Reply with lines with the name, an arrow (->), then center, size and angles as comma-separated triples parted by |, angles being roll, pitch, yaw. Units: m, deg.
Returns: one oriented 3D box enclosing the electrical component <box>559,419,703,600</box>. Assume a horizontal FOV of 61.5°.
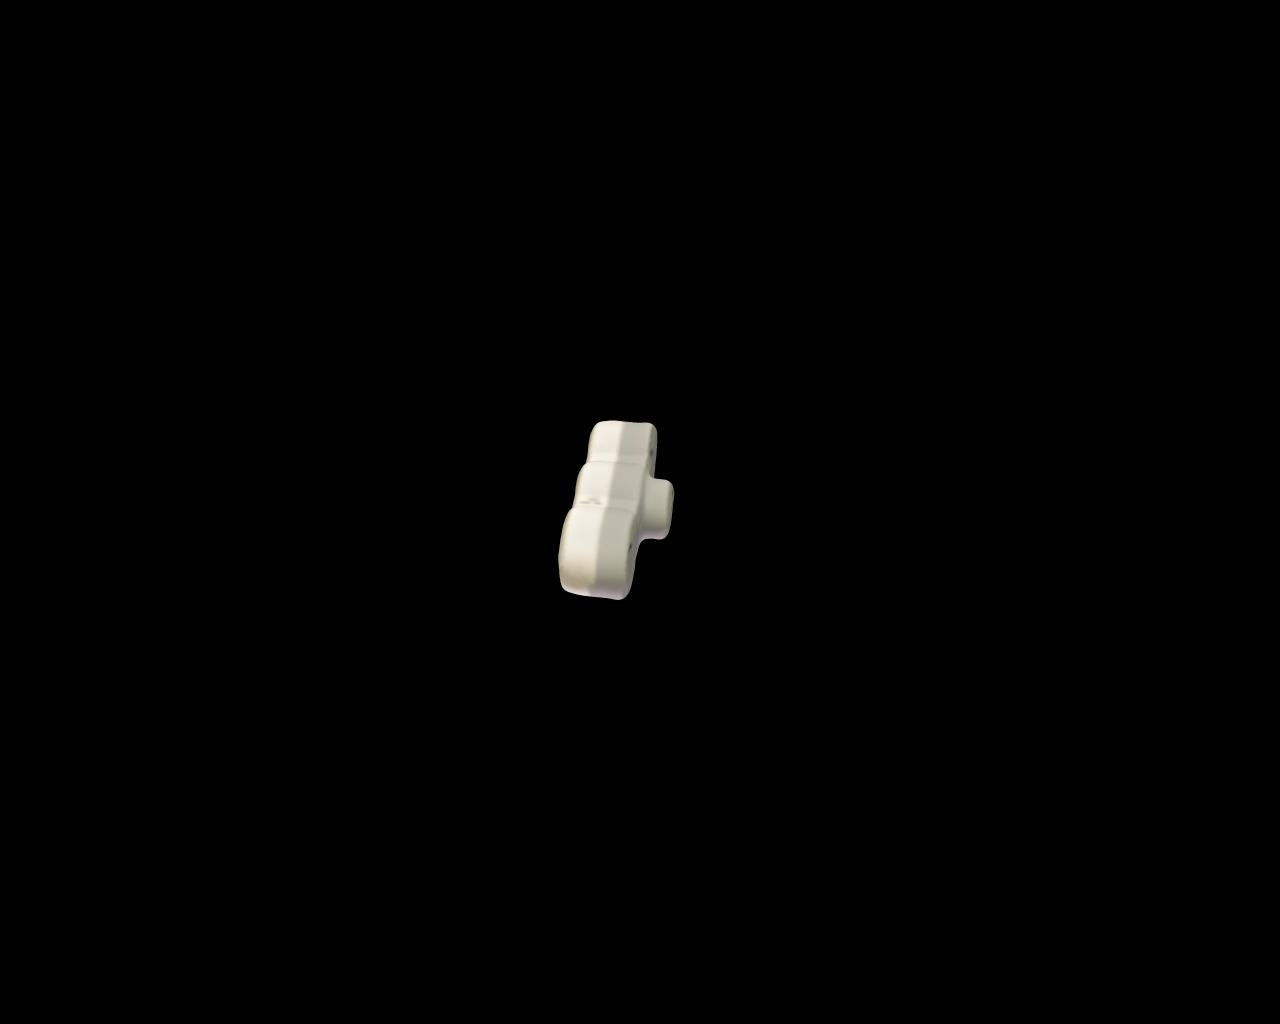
electrical component -> 0.001, -0.003, 0.650 | 0.074, 0.052, 0.138 | 5, 40, 6
